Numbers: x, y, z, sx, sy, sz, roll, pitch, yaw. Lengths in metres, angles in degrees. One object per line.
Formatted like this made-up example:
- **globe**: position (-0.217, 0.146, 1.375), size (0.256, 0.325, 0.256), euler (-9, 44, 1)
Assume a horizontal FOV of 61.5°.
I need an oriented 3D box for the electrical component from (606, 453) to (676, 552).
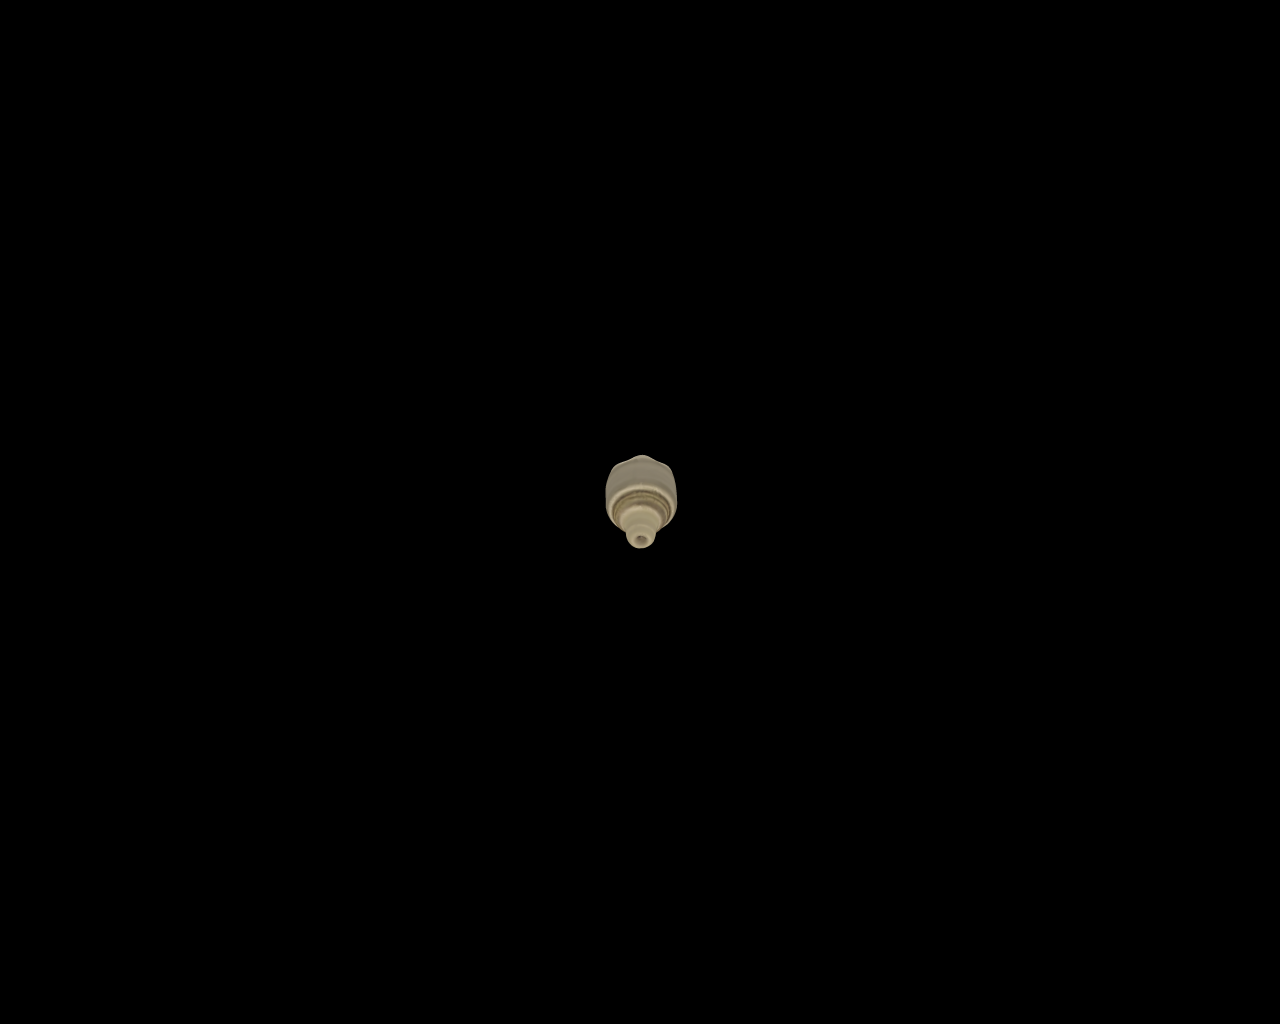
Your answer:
- **electrical component**: position (0.001, -0.003, 0.650), size (0.043, 0.043, 0.062), euler (0, 41, 0)
